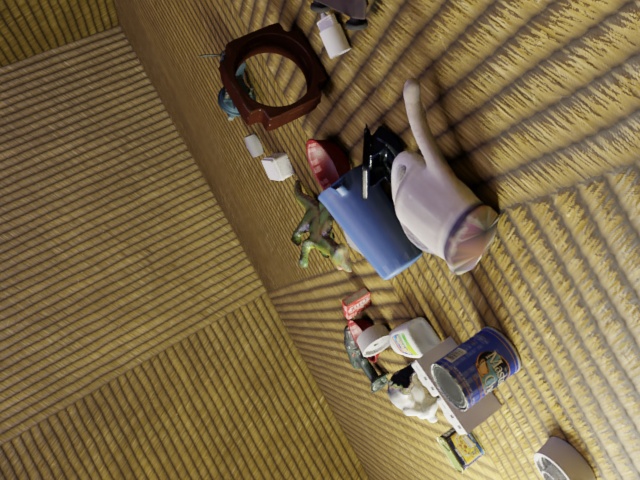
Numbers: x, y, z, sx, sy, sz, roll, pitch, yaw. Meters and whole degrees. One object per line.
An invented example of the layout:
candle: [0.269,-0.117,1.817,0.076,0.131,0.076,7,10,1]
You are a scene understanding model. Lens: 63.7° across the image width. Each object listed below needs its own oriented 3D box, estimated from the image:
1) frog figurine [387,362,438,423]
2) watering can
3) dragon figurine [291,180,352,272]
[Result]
frog figurine: [0.271,0.453,1.487,0.157,0.122,0.140,58,-162,-20]
watering can: [0.196,-0.082,0.861,0.228,0.105,0.339,48,159,35]
dragon figurine: [0.004,-0.074,1.476,0.237,0.122,0.419,-56,43,47]
